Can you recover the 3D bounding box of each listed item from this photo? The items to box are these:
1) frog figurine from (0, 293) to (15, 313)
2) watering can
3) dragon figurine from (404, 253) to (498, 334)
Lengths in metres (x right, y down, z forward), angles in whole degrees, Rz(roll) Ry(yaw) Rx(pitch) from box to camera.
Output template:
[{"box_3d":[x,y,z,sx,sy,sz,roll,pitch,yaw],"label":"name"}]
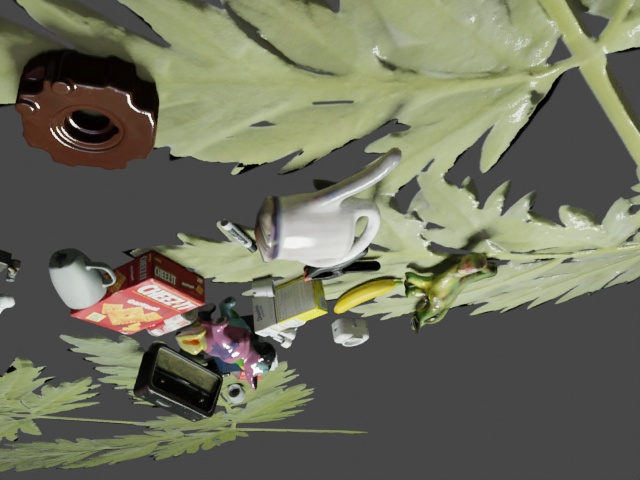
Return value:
[{"box_3d":[-0.677,0.145,0.990,0.160,0.122,0.137,-4,-178,-26],"label":"frog figurine"},{"box_3d":[0.003,-0.044,0.883,0.224,0.106,0.340,-2,148,-13],"label":"watering can"},{"box_3d":[0.331,0.128,1.274,0.243,0.124,0.403,-20,157,1],"label":"dragon figurine"}]
